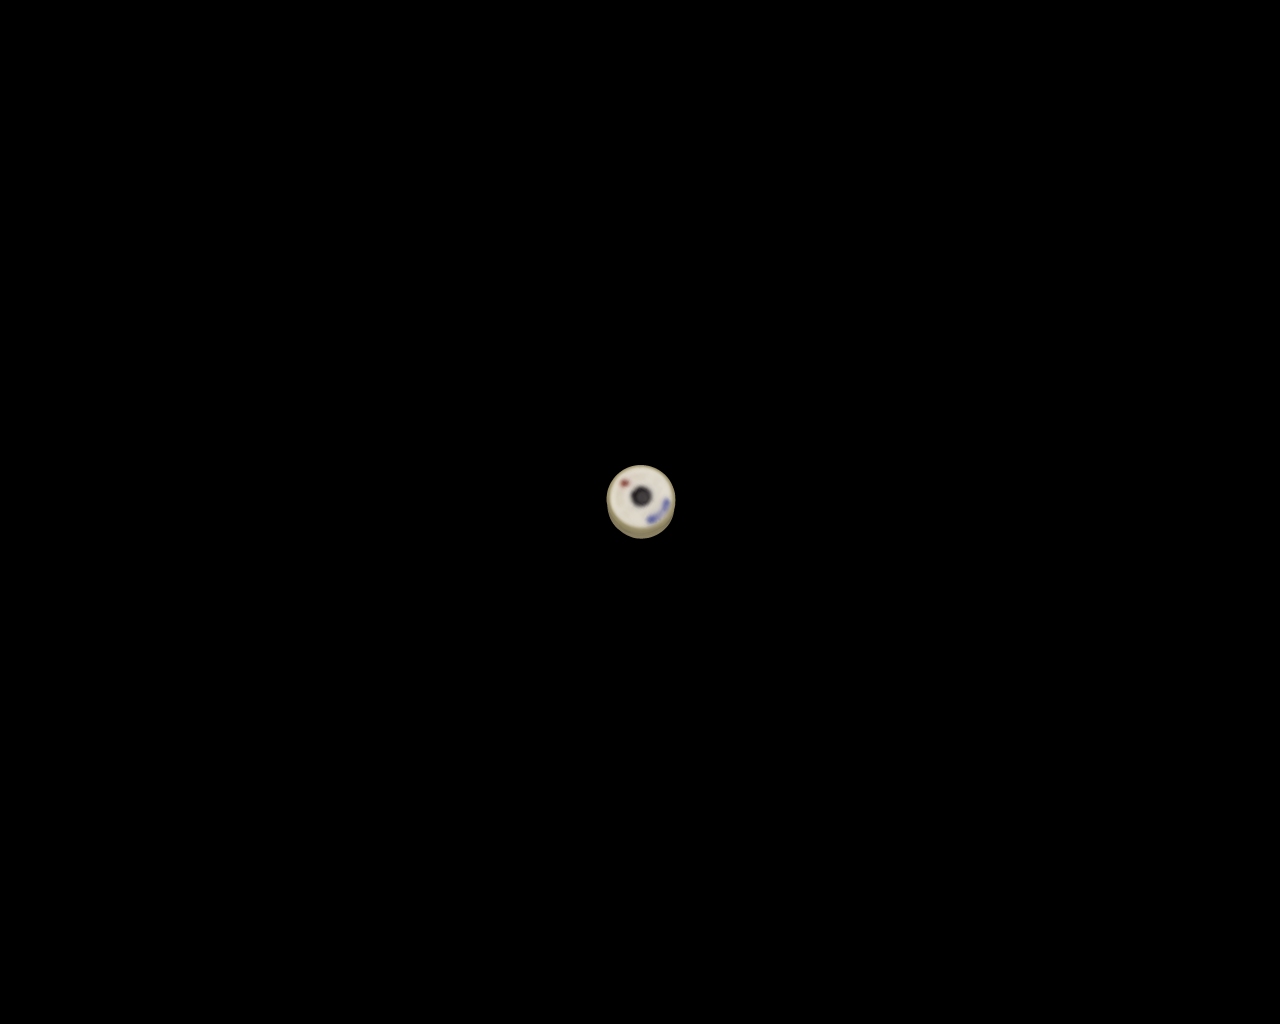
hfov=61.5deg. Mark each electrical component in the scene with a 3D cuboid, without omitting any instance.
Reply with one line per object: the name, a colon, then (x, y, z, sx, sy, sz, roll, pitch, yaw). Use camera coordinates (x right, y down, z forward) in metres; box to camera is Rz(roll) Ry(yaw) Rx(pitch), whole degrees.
electrical component: (0.001, -0.003, 0.650, 0.040, 0.040, 0.078, 0, -11, 0)
